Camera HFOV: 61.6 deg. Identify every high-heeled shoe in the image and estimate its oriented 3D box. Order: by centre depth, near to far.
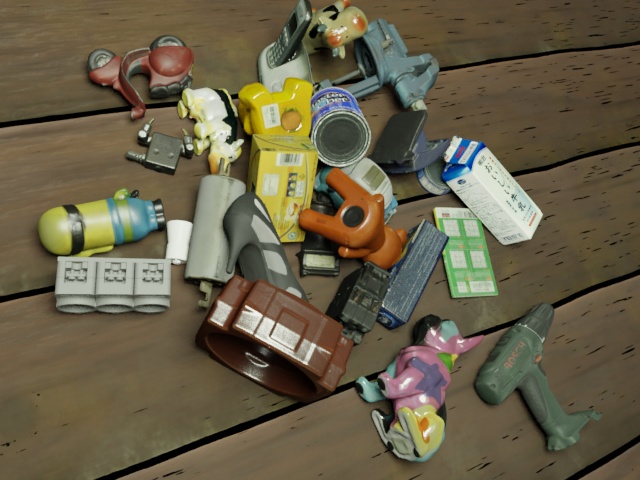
[{"bbox_3d":[-0.069,0.041,0.854,0.248,0.086,0.145,47,43,-39],"label":"high-heeled shoe"}]

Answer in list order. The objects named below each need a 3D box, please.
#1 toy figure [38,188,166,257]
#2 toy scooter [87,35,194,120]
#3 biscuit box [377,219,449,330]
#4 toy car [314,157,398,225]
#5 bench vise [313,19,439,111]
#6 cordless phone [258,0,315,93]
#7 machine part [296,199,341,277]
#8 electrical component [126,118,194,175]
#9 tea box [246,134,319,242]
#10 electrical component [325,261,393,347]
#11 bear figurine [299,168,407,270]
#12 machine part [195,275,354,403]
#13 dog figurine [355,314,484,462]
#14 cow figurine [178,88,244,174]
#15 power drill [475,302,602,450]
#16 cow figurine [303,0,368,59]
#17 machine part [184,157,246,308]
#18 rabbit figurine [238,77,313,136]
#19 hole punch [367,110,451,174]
[{"bbox_3d":[-0.326,-0.028,0.812,0.180,0.089,0.082,-12,67,-21],"label":"toy figure"},{"bbox_3d":[-0.297,-0.276,0.931,0.184,0.075,0.135,-18,75,-21],"label":"toy scooter"},{"bbox_3d":[0.157,0.061,0.961,0.063,0.059,0.203,36,62,-5],"label":"biscuit box"},{"bbox_3d":[0.073,-0.093,0.971,0.162,0.103,0.109,40,63,2],"label":"toy car"},{"bbox_3d":[0.104,-0.318,1.069,0.241,0.129,0.223,-24,88,-5],"label":"bench vise"},{"bbox_3d":[-0.044,-0.328,0.978,0.089,0.184,0.146,-1,69,-24],"label":"cordless phone"},{"bbox_3d":[-0.002,-0.003,0.945,0.084,0.039,0.139,-1,71,-11],"label":"machine part"},{"bbox_3d":[-0.265,-0.157,0.910,0.102,0.045,0.078,20,63,-11],"label":"electrical component"},{"bbox_3d":[-0.067,-0.081,0.877,0.098,0.169,0.068,0,35,-20],"label":"tea box"},{"bbox_3d":[0.054,0.112,0.873,0.058,0.115,0.134,30,61,-5],"label":"electrical component"},{"bbox_3d":[0.070,-0.018,0.912,0.132,0.195,0.120,32,87,25],"label":"bear figurine"},{"bbox_3d":[-0.068,0.144,0.770,0.201,0.201,0.087,30,59,-5],"label":"machine part"},{"bbox_3d":[0.185,0.229,0.879,0.219,0.108,0.191,-22,77,-28],"label":"dog figurine"},{"bbox_3d":[-0.178,-0.189,0.944,0.098,0.068,0.167,-18,77,-30],"label":"cow figurine"},{"bbox_3d":[0.402,0.248,0.961,0.232,0.086,0.207,-32,86,-25],"label":"power drill"},{"bbox_3d":[0.015,-0.402,1.030,0.127,0.195,0.085,-50,124,-21],"label":"cow figurine"},{"bbox_3d":[-0.166,-0.013,0.857,0.079,0.079,0.243,9,75,-16],"label":"machine part"},{"bbox_3d":[-0.084,-0.210,0.945,0.122,0.173,0.162,-30,123,-21],"label":"rabbit figurine"},{"bbox_3d":[0.171,-0.172,1.024,0.092,0.142,0.115,35,79,-33],"label":"hole punch"}]
